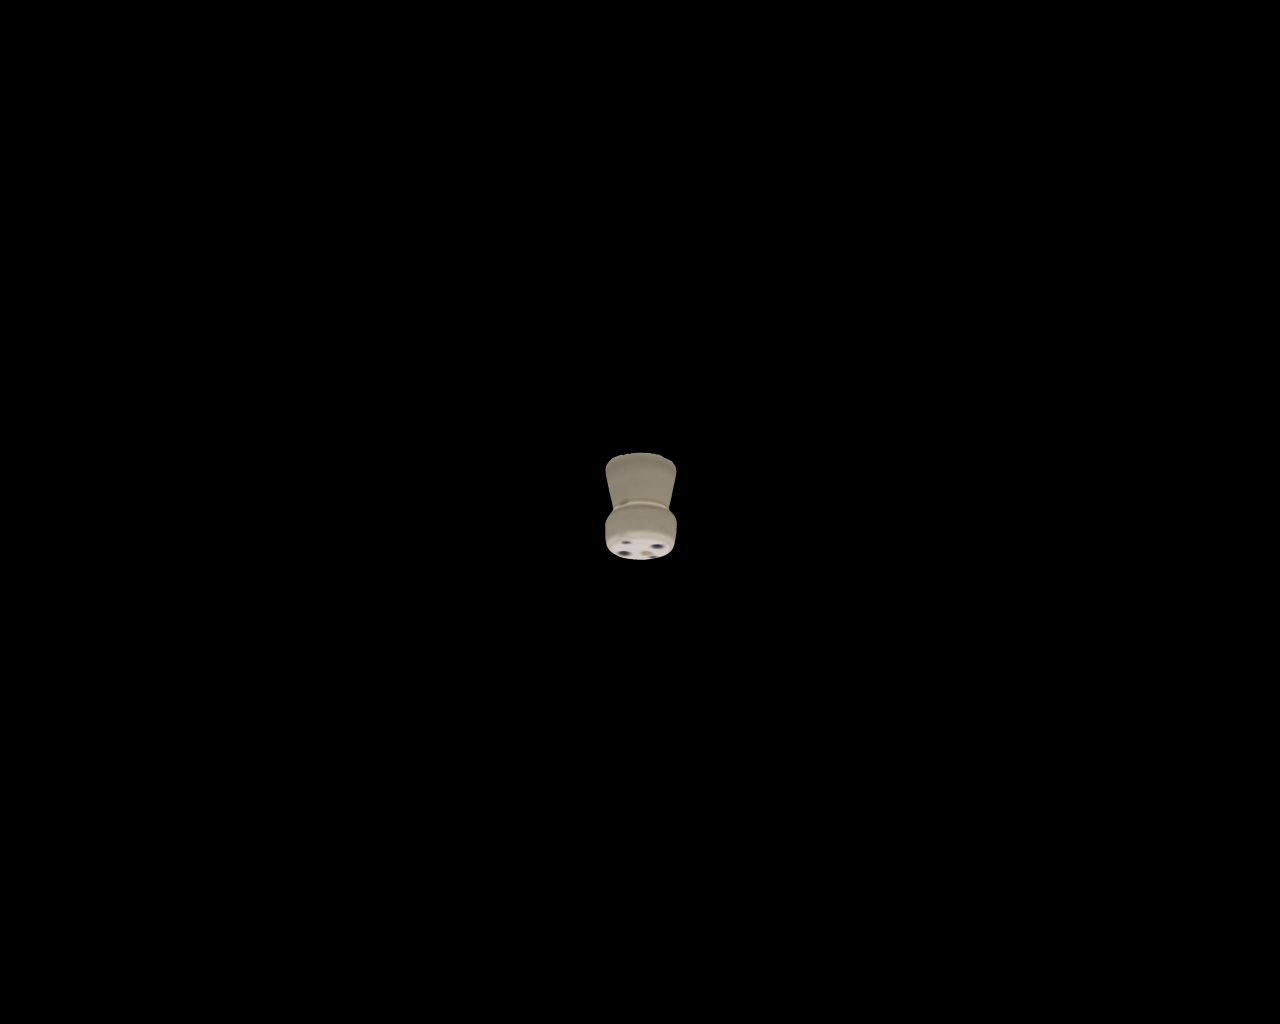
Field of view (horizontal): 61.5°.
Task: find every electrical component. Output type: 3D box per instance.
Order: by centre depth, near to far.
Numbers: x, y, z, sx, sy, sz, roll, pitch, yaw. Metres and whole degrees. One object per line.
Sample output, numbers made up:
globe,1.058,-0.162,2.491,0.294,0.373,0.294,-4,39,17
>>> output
electrical component,0.001,-0.003,0.650,0.045,0.055,0.044,0,-24,0
